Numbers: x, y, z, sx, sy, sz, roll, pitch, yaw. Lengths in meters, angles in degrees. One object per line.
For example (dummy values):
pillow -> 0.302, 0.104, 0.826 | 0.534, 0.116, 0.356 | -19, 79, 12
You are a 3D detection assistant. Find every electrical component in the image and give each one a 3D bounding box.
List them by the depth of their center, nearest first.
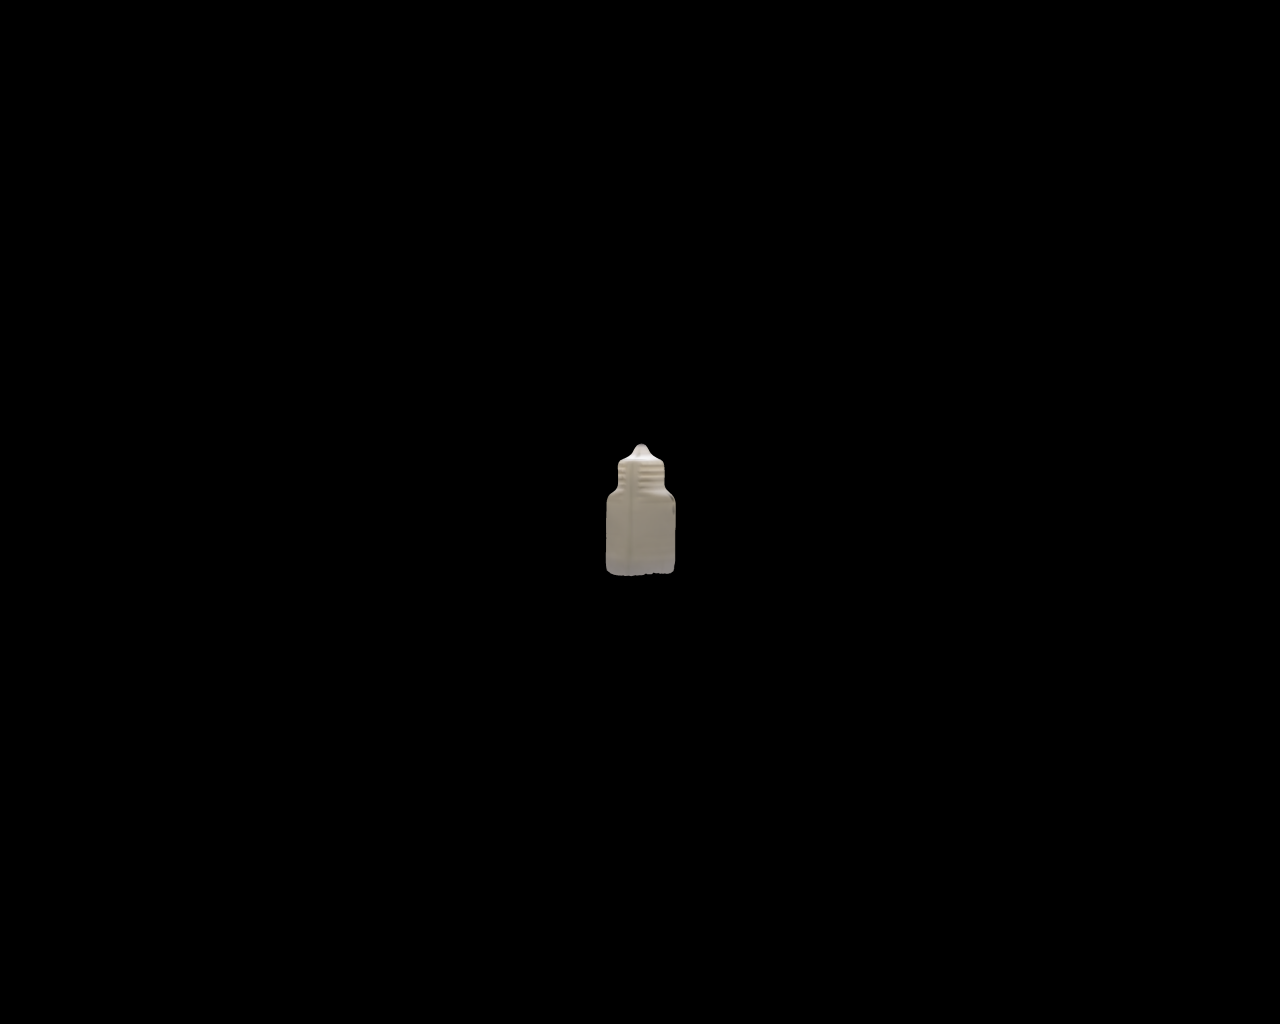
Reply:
electrical component -> 0.001, -0.003, 0.650 | 0.043, 0.081, 0.043 | 0, 4, 0
